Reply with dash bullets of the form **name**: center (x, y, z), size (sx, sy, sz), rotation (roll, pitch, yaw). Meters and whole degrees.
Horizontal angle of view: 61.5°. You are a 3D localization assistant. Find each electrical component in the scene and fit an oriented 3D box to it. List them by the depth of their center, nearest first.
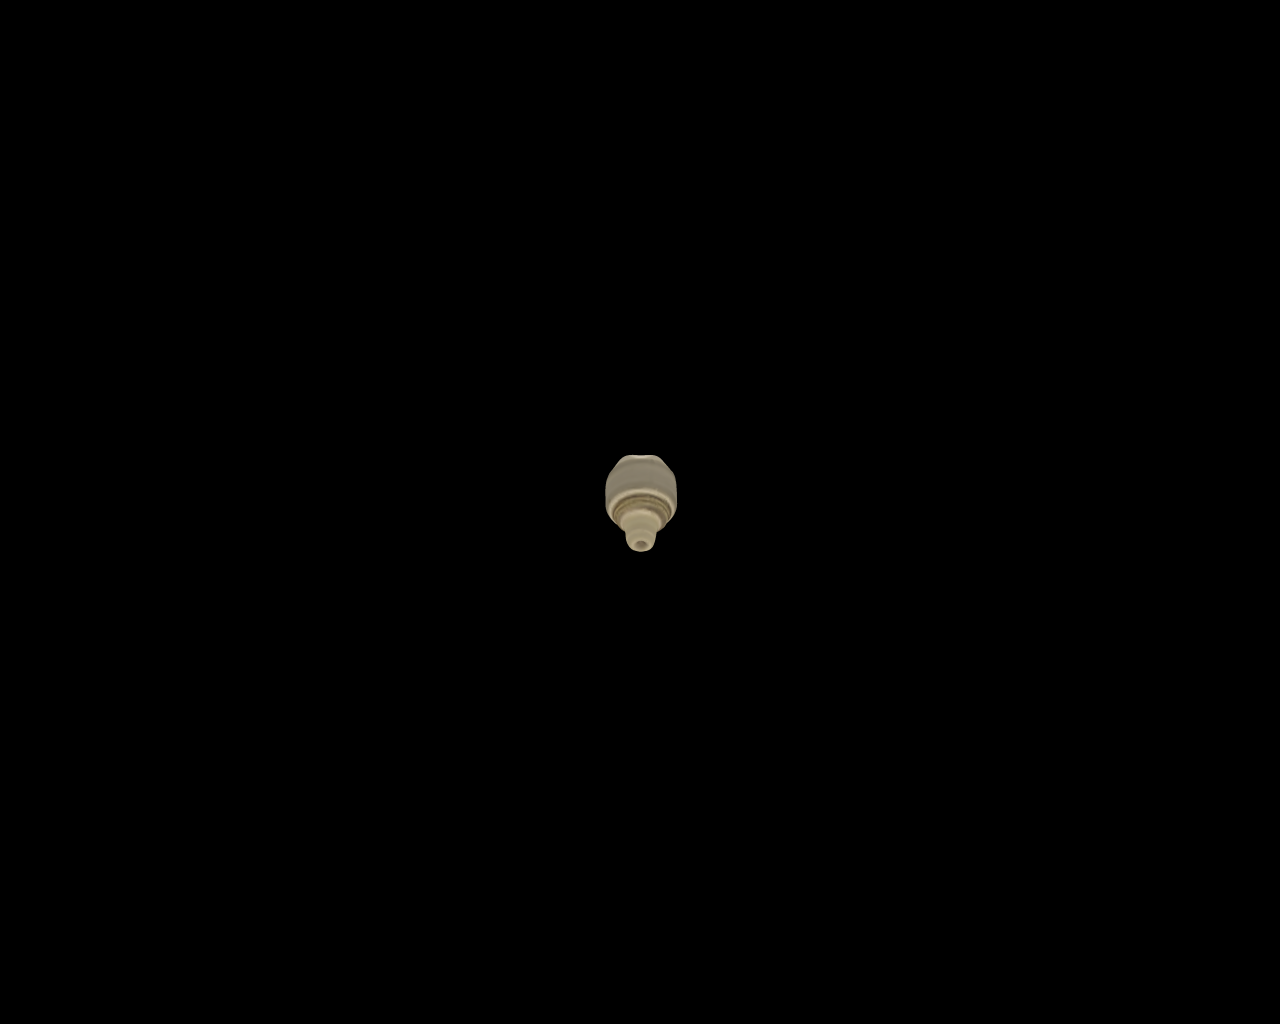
- **electrical component**: center (0.001, -0.003, 0.650), size (0.043, 0.062, 0.043), rotation (0, -42, 0)
